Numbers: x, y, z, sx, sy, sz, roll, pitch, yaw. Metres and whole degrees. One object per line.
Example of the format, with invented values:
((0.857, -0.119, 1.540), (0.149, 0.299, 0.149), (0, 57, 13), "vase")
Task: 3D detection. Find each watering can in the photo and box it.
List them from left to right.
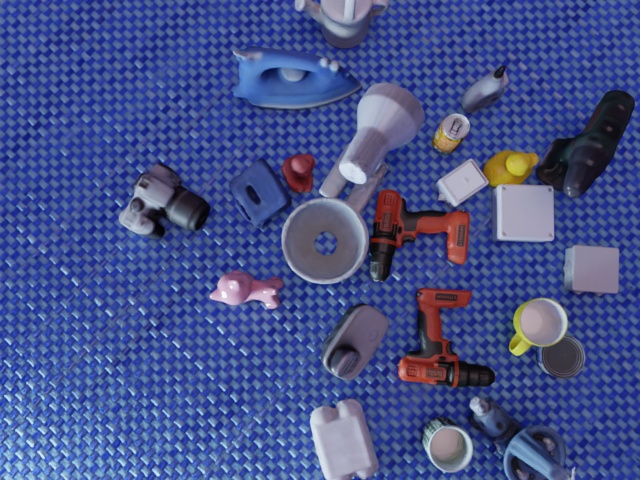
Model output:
((0.043, -0.454, 1.100), (0.173, 0.194, 0.101), (-24, 85, -2), "watering can")

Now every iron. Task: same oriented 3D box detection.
((-0.044, -0.332, 1.114), (0.258, 0.141, 0.119), (2, 84, 0), "iron")

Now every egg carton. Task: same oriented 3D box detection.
((0.044, 0.381, 1.079), (0.107, 0.069, 0.150), (-17, 85, -2), "egg carton")

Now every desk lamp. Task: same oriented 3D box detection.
((0.092, -0.163, 1.061), (0.118, 0.213, 0.203), (31, 85, 3), "desk lamp")

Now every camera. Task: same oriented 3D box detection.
((-0.295, -0.061, 1.108), (0.137, 0.101, 0.143), (29, 85, 3), "camera")

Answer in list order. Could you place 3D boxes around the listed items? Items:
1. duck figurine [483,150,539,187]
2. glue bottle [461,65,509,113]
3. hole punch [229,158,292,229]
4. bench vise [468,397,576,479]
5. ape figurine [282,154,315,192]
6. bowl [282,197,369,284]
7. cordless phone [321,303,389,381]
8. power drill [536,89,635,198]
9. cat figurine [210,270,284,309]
((0.377, -0.145, 1.123), (0.104, 0.086, 0.077), (-16, 84, -1), "duck figurine")
((0.325, -0.295, 1.095), (0.078, 0.173, 0.037), (-21, 84, -2), "glue bottle")
((-0.117, -0.088, 1.115), (0.101, 0.091, 0.108), (-33, 85, -3), "hole punch")
((0.350, 0.372, 1.005), (0.207, 0.219, 0.121), (25, 85, 3), "bench vise")
((-0.039, -0.138, 1.120), (0.076, 0.092, 0.078), (41, 86, 4), "ape figurine")
((0.010, 0.004, 1.114), (0.167, 0.075, 0.167), (0, 84, 0), "bowl")
((0.065, 0.188, 1.041), (0.094, 0.185, 0.148), (31, 85, 3), "cordless phone")
((0.485, -0.160, 1.063), (0.075, 0.208, 0.230), (31, 85, 3), "power drill")
((-0.137, 0.093, 1.084), (0.127, 0.118, 0.067), (6, 84, 1), "cat figurine")
